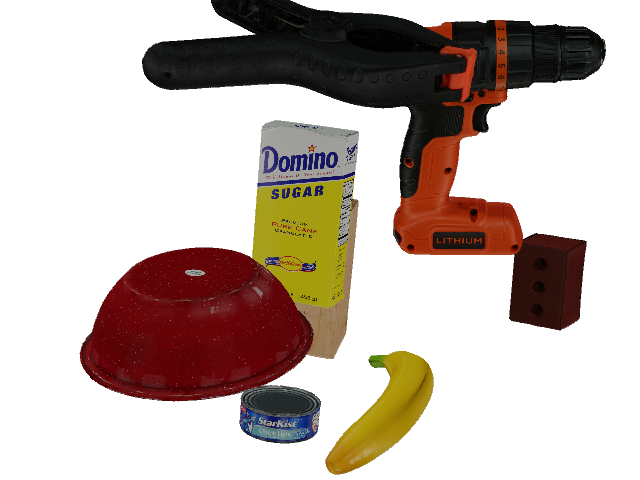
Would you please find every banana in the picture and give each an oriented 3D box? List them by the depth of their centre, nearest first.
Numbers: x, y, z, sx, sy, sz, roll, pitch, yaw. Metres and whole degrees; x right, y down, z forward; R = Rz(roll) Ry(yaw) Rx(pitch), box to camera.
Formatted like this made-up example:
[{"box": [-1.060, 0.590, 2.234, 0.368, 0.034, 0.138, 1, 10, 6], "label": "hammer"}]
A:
[{"box": [0.058, 0.137, 0.894, 0.070, 0.037, 0.197, -28, 9, 21], "label": "banana"}]

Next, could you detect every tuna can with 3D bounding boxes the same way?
[{"box": [-0.043, 0.185, 1.137, 0.086, 0.034, 0.086, 5, 12, -1], "label": "tuna can"}]

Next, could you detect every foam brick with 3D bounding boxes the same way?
[{"box": [0.211, 0.038, 0.990, 0.053, 0.078, 0.051, 10, 17, 32], "label": "foam brick"}]

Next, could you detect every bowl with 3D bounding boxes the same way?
[{"box": [-0.086, 0.047, 0.732, 0.162, 0.055, 0.162, -2, 22, 1], "label": "bowl"}]

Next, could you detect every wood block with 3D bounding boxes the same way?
[{"box": [-0.007, 0.047, 1.479, 0.090, 0.206, 0.090, 9, 22, 10], "label": "wood block"}]

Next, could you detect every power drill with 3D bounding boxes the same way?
[{"box": [0.125, -0.081, 0.839, 0.184, 0.188, 0.057, 1, 27, 8], "label": "power drill"}]

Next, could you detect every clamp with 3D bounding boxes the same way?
[{"box": [-0.007, -0.099, 0.572, 0.172, 0.039, 0.120, 15, 42, 18], "label": "clamp"}]

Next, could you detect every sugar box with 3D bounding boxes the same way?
[{"box": [-0.018, -0.027, 1.071, 0.093, 0.176, 0.048, 9, 16, 19], "label": "sugar box"}]
